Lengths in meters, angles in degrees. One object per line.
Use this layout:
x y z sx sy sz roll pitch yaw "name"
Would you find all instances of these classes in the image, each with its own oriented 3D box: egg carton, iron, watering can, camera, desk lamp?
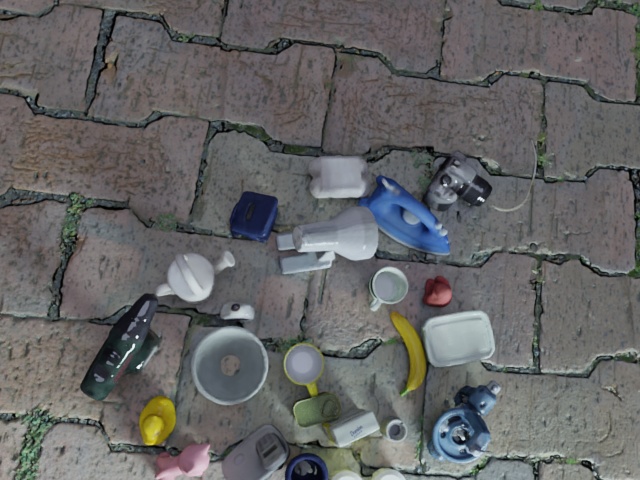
0.046 -0.152 1.393 0.150 0.069 0.107 -3 78 -8 "egg carton"
0.224 -0.057 1.358 0.258 0.141 0.119 36 76 1 "iron"
-0.272 0.074 1.240 0.101 0.194 0.173 42 76 3 "watering can"
0.348 -0.132 1.411 0.137 0.100 0.143 33 76 1 "camera"
0.012 0.005 1.281 0.203 0.213 0.118 -10 79 -9 "desk lamp"

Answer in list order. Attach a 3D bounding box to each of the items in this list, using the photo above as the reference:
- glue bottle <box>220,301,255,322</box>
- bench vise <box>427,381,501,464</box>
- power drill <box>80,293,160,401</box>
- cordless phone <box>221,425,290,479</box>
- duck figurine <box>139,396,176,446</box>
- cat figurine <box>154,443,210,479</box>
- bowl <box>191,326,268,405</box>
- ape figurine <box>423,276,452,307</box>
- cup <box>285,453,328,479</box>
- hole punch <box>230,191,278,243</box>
-0.180 0.154 1.246 0.078 0.173 0.037 1 78 -6 "glue bottle"
0.320 0.388 1.235 0.121 0.219 0.207 23 76 -1 "bench vise"
-0.397 0.219 1.186 0.075 0.208 0.230 30 76 0 "power drill"
-0.130 0.460 1.180 0.148 0.185 0.094 -40 85 -13 "cordless phone"
-0.350 0.387 1.219 0.077 0.086 0.104 13 77 -4 "duck figurine"
-0.283 0.467 1.194 0.128 0.117 0.067 -19 81 -10 "cat figurine"
-0.198 0.276 1.268 0.167 0.074 0.167 2 78 -7 "bowl"
0.282 0.124 1.352 0.078 0.092 0.076 -37 85 -13 "ape figurine"
-0.022 0.509 1.230 0.118 0.095 0.092 39 76 2 "cup"
-0.155 -0.055 1.336 0.101 0.091 0.109 18 76 -3 "hole punch"
